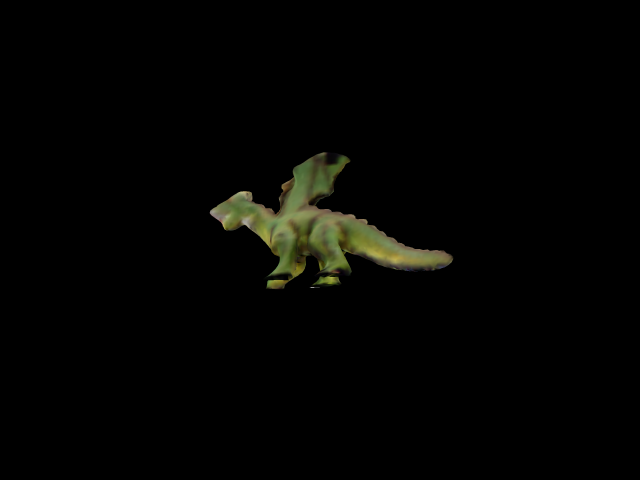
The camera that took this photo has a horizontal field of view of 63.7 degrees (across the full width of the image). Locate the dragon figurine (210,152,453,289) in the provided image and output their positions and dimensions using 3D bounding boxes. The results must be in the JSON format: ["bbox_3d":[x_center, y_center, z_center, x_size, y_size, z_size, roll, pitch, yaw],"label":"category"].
[{"bbox_3d":[0.003,-0.043,0.850,0.409,0.247,0.120,-7,-23,18],"label":"dragon figurine"}]
